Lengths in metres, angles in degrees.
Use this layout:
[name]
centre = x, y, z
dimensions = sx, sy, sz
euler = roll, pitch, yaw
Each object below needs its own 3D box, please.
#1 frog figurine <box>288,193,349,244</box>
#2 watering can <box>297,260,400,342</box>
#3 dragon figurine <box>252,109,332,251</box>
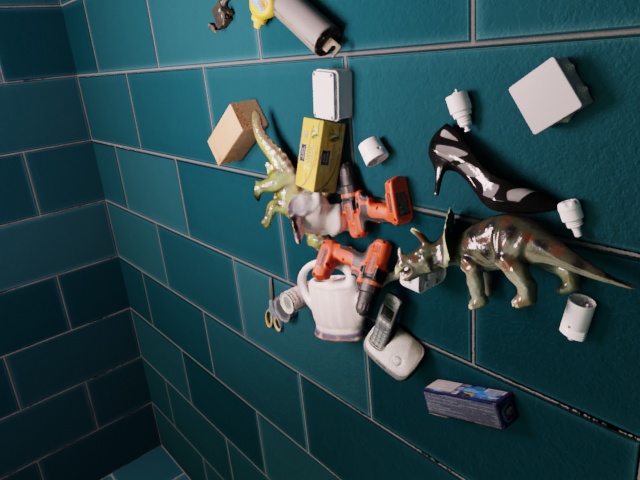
[frog figurine]
centre = 0.004, -0.064, 1.278
dimensions = 0.125, 0.160, 0.134
euler = -112, 9, -49
[watering can]
centre = 0.073, 0.159, 1.323
dimensions = 0.347, 0.105, 0.222
euler = 1, 104, 43
[dragon figurine]
centre = -0.061, -0.156, 1.378
dimensions = 0.242, 0.124, 0.406
euler = -1, 107, 34
